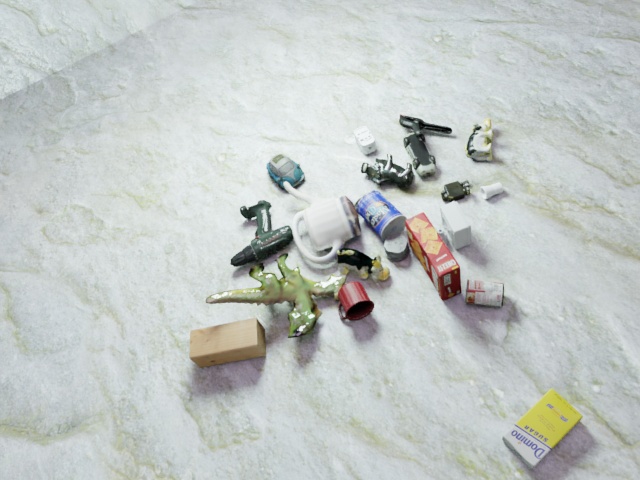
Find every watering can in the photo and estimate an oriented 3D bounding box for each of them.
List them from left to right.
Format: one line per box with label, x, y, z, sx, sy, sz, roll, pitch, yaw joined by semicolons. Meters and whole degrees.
watering can;0.005;-0.086;1.713;0.224;0.354;0.102;-20;-28;3

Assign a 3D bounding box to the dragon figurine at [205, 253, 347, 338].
dragon figurine;-0.105;0.181;1.532;0.414;0.247;0.119;-24;-33;-23
